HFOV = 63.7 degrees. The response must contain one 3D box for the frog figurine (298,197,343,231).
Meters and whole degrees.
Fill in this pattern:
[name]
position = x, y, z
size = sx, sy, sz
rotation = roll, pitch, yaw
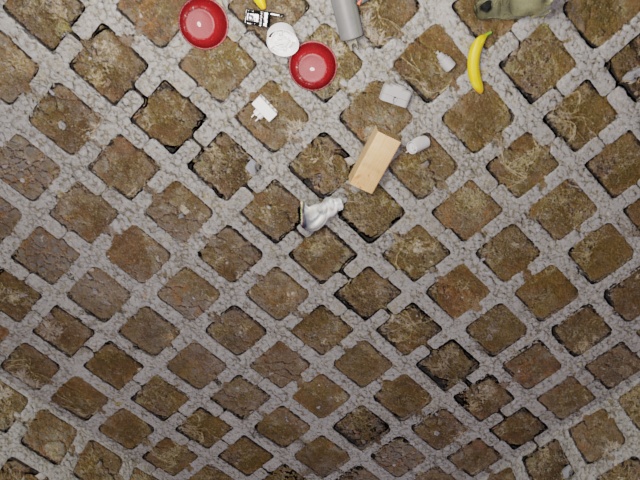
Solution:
[frog figurine]
position = 0.006, -0.093, 1.843
size = 0.159, 0.125, 0.134
rotation = -2, 148, -9
